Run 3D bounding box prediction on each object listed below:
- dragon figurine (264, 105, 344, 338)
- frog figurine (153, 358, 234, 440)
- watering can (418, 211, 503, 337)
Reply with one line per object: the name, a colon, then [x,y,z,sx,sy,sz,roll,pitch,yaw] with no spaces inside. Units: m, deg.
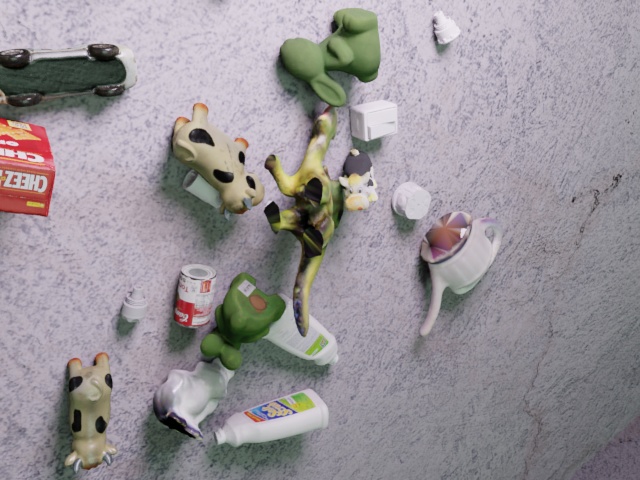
dragon figurine: [0.003,-0.049,0.974,0.245,0.122,0.407,-19,111,-63]
frog figurine: [-0.255,0.303,1.044,0.135,0.122,0.163,49,47,-29]
watering can: [0.324,0.071,1.280,0.349,0.105,0.221,-50,127,-4]
